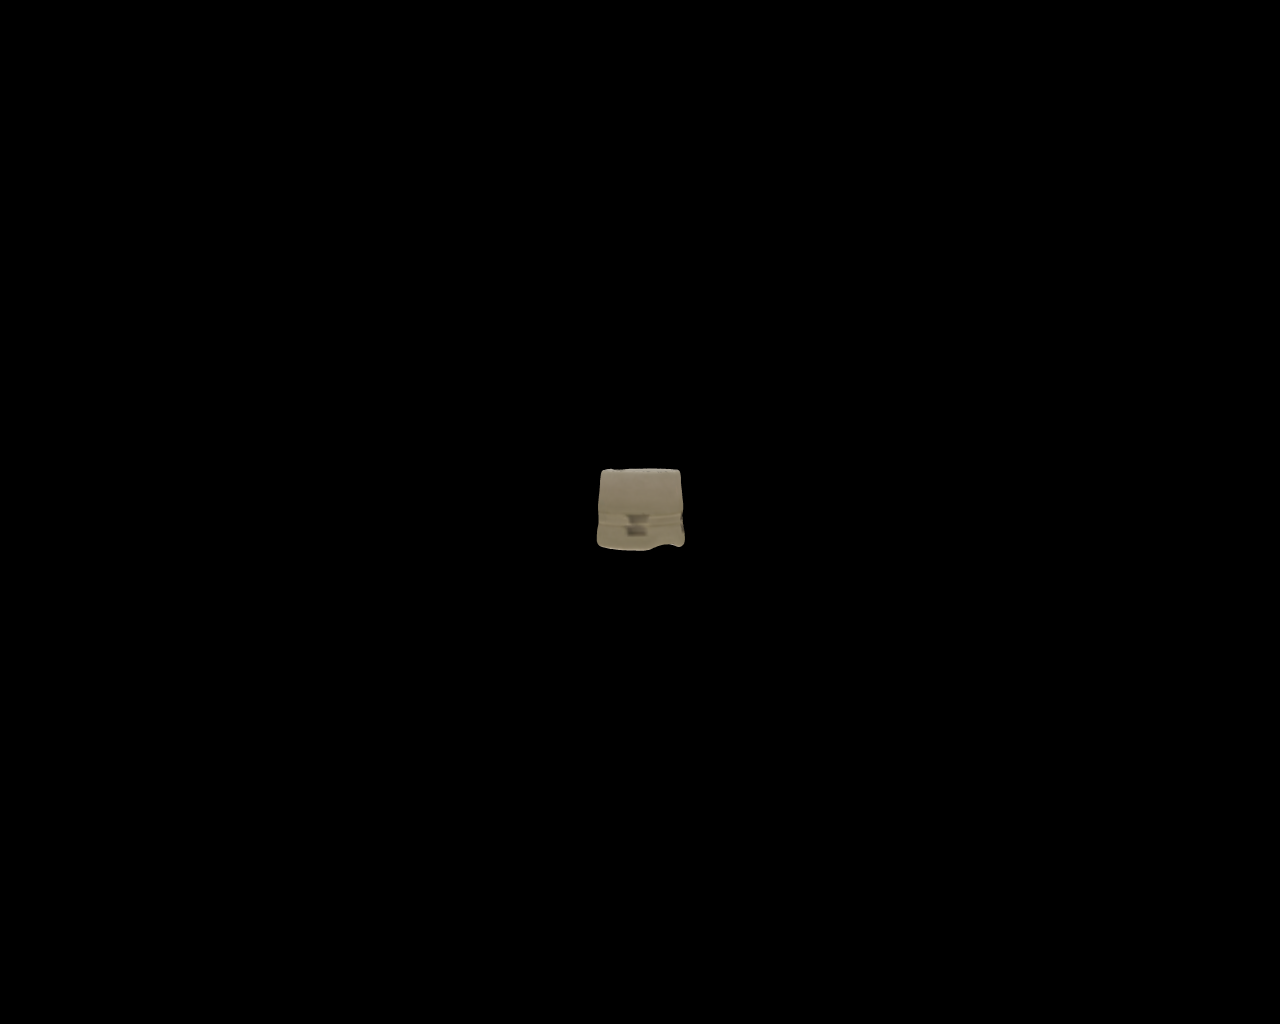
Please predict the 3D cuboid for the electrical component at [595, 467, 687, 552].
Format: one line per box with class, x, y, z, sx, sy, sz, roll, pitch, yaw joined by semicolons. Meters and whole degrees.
electrical component;0.001;-0.003;0.650;0.055;0.047;0.055;0;5;0
